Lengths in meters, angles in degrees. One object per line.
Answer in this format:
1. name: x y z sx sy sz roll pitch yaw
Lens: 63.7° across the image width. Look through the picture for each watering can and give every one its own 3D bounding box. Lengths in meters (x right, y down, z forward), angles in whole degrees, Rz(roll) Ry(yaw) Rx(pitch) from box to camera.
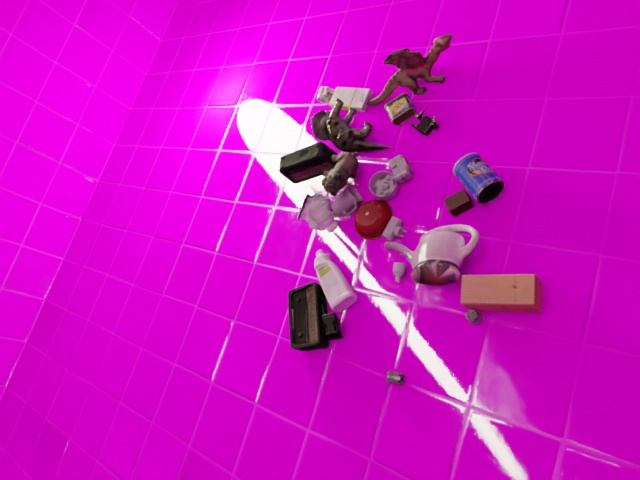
1. watering can: 0.341 0.050 1.645 0.345 0.102 0.230 -14 36 35

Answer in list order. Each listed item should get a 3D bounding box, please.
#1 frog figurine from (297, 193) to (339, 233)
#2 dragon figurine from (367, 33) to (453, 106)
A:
1. frog figurine: 0.006 -0.100 1.989 0.160 0.122 0.137 27 92 5
2. dragon figurine: 0.314 -0.637 1.920 0.407 0.240 0.124 -23 63 23
